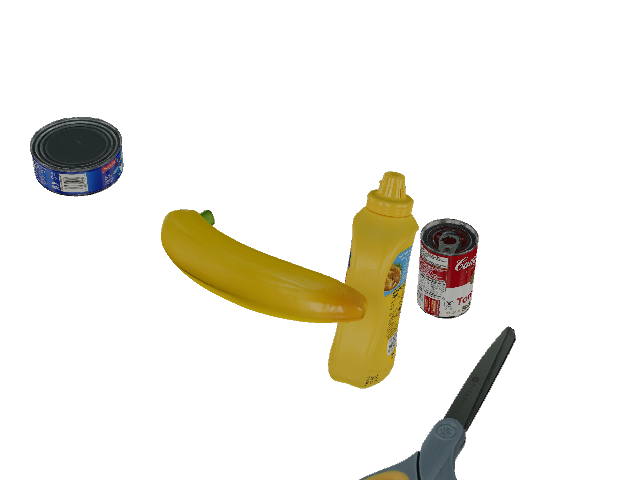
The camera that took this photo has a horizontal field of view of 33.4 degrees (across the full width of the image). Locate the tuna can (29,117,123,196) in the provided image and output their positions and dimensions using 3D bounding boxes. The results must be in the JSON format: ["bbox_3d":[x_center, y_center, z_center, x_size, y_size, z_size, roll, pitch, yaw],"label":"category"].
[{"bbox_3d":[-0.231,-0.080,1.017,0.086,0.034,0.086,2,41,-2],"label":"tuna can"}]

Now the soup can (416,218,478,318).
[{"bbox_3d":[0.150,0.035,1.275,0.068,0.102,0.068,0,38,0],"label":"soup can"}]

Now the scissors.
[{"bbox_3d":[0.081,0.123,0.592,0.201,0.016,0.096,-37,44,-29],"label":"scissors"}]

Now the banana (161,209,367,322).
[{"bbox_3d":[-0.053,0.012,0.703,0.069,0.037,0.198,-19,31,-31],"label":"banana"}]

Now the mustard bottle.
[{"bbox_3d":[0.051,0.031,0.966,0.058,0.192,0.096,16,21,17],"label":"mustard bottle"}]
